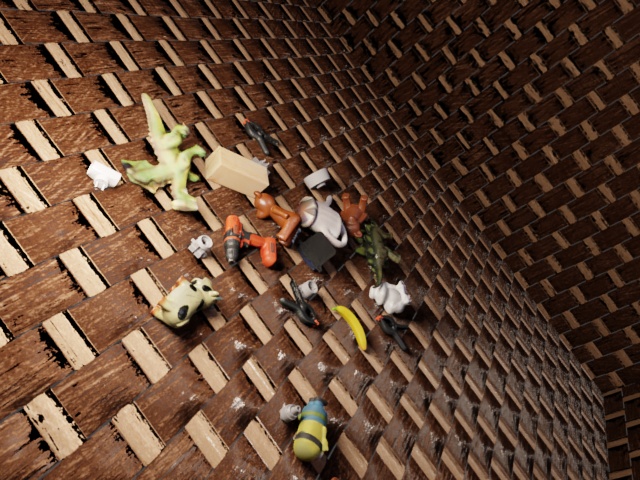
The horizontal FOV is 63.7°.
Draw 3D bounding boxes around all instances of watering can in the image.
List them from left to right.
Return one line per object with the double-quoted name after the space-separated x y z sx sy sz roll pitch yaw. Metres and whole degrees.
0.006 -0.104 2.070 0.222 0.102 0.356 29 28 -32 "watering can"

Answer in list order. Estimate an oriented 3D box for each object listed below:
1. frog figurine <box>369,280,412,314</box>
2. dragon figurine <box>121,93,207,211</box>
0.276 0.237 2.108 0.160 0.120 0.140 -5 68 -14 "frog figurine"
-0.496 -0.255 1.579 0.410 0.120 0.247 51 41 -3 "dragon figurine"
